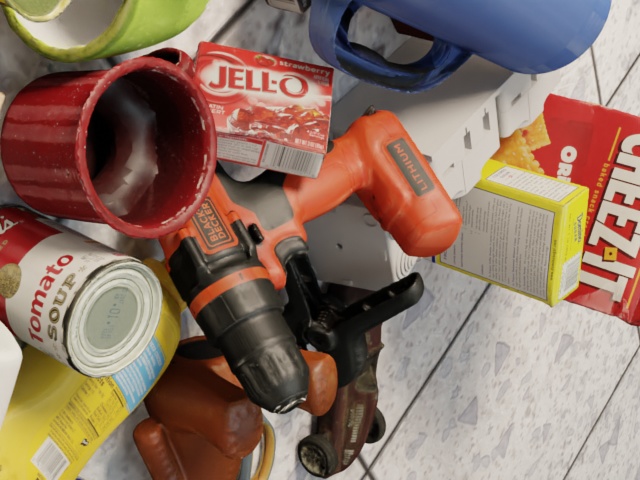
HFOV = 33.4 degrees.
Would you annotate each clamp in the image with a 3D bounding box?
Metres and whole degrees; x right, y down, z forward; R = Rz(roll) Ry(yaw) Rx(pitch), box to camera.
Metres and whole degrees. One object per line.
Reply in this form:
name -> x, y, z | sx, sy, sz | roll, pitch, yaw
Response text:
clamp -> -0.004, 0.056, 0.809 | 0.039, 0.120, 0.172 | -47, 169, -47

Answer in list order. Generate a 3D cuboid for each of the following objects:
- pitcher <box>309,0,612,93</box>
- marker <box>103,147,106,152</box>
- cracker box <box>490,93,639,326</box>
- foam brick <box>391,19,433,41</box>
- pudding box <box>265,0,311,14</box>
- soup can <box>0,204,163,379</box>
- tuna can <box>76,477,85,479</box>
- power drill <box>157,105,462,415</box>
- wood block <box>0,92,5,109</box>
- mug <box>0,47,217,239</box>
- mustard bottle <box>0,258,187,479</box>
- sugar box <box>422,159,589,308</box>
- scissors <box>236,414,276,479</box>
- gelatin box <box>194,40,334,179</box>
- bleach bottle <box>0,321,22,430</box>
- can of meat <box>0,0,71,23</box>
pitcher -> 0.094, -0.180, 0.704 | 0.242, 0.149, 0.145 | 13, 62, -53
marker -> -0.121, -0.060, 0.644 | 0.120, 0.020, 0.020 | -27, 128, -44
cracker box -> 0.197, -0.039, 0.913 | 0.072, 0.214, 0.164 | 8, 101, -61
foam brick -> 0.080, -0.197, 0.818 | 0.053, 0.051, 0.078 | -55, 143, -16
pudding box -> -0.013, -0.219, 0.690 | 0.090, 0.039, 0.113 | -48, 140, -28
soup can -> -0.144, 0.027, 0.583 | 0.068, 0.102, 0.068 | -29, 129, -43
tuna can -> -0.169, 0.201, 0.700 | 0.085, 0.034, 0.086 | -29, 130, -43
power drill -> -0.004, 0.001, 0.674 | 0.187, 0.184, 0.057 | -20, 161, -30
wood block -> -0.232, 0.009, 0.465 | 0.090, 0.090, 0.206 | 20, 91, -55
mug -> -0.111, -0.059, 0.575 | 0.093, 0.082, 0.117 | 49, 59, -40
mustard bottle -> -0.140, 0.077, 0.653 | 0.191, 0.058, 0.096 | -50, 145, -25
sugar box -> 0.124, -0.019, 0.860 | 0.048, 0.176, 0.093 | -29, 130, -40
scissors -> -0.068, 0.123, 0.814 | 0.096, 0.016, 0.202 | -34, 132, -40
gelatin box -> -0.038, -0.082, 0.662 | 0.030, 0.089, 0.073 | 112, -13, -52
bleach bottle -> -0.228, 0.151, 0.554 | 0.067, 0.103, 0.251 | 7, 108, -45
can of meat -> -0.165, -0.150, 0.479 | 0.057, 0.084, 0.102 | -61, 145, -12
